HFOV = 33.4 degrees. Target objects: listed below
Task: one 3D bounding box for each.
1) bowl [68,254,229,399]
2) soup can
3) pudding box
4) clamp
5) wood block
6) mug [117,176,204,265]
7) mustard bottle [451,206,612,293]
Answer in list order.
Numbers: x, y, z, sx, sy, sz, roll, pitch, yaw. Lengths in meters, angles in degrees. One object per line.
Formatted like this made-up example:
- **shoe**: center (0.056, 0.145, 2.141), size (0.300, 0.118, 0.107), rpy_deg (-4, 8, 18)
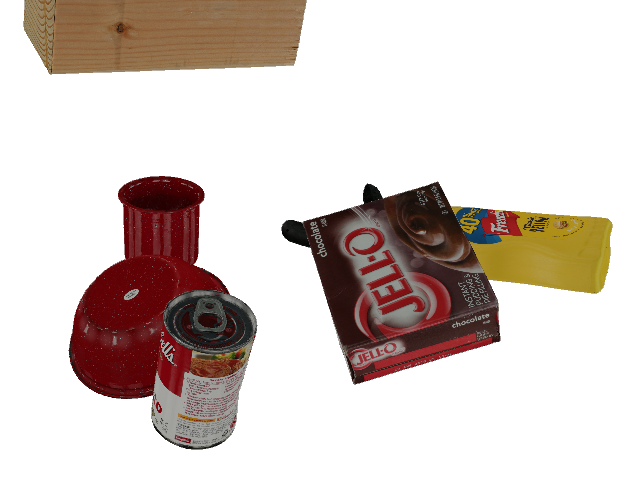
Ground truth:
- **bowl**: center (-0.165, 0.065, 0.982), size (0.162, 0.162, 0.055), rpy_deg (0, -43, 19)
- **soup can**: center (-0.088, 0.097, 0.794), size (0.068, 0.102, 0.068), rpy_deg (9, 35, -6)
- **pudding box**: center (0.046, 0.023, 0.631), size (0.090, 0.039, 0.113), rpy_deg (-16, 42, -3)
- **clamp**: center (0.067, 0.015, 1.239), size (0.164, 0.036, 0.210), rpy_deg (-20, 50, -38)
- **wood block**: center (-0.123, -0.195, 0.856), size (0.205, 0.091, 0.090), rpy_deg (-7, 37, -27)
- **mug**: center (-0.180, -0.020, 1.177), size (0.093, 0.081, 0.117), rpy_deg (-12, 32, -29)
- **mustard bottle**: center (0.165, 0.004, 0.978), size (0.192, 0.058, 0.096), rpy_deg (6, 28, 19)
